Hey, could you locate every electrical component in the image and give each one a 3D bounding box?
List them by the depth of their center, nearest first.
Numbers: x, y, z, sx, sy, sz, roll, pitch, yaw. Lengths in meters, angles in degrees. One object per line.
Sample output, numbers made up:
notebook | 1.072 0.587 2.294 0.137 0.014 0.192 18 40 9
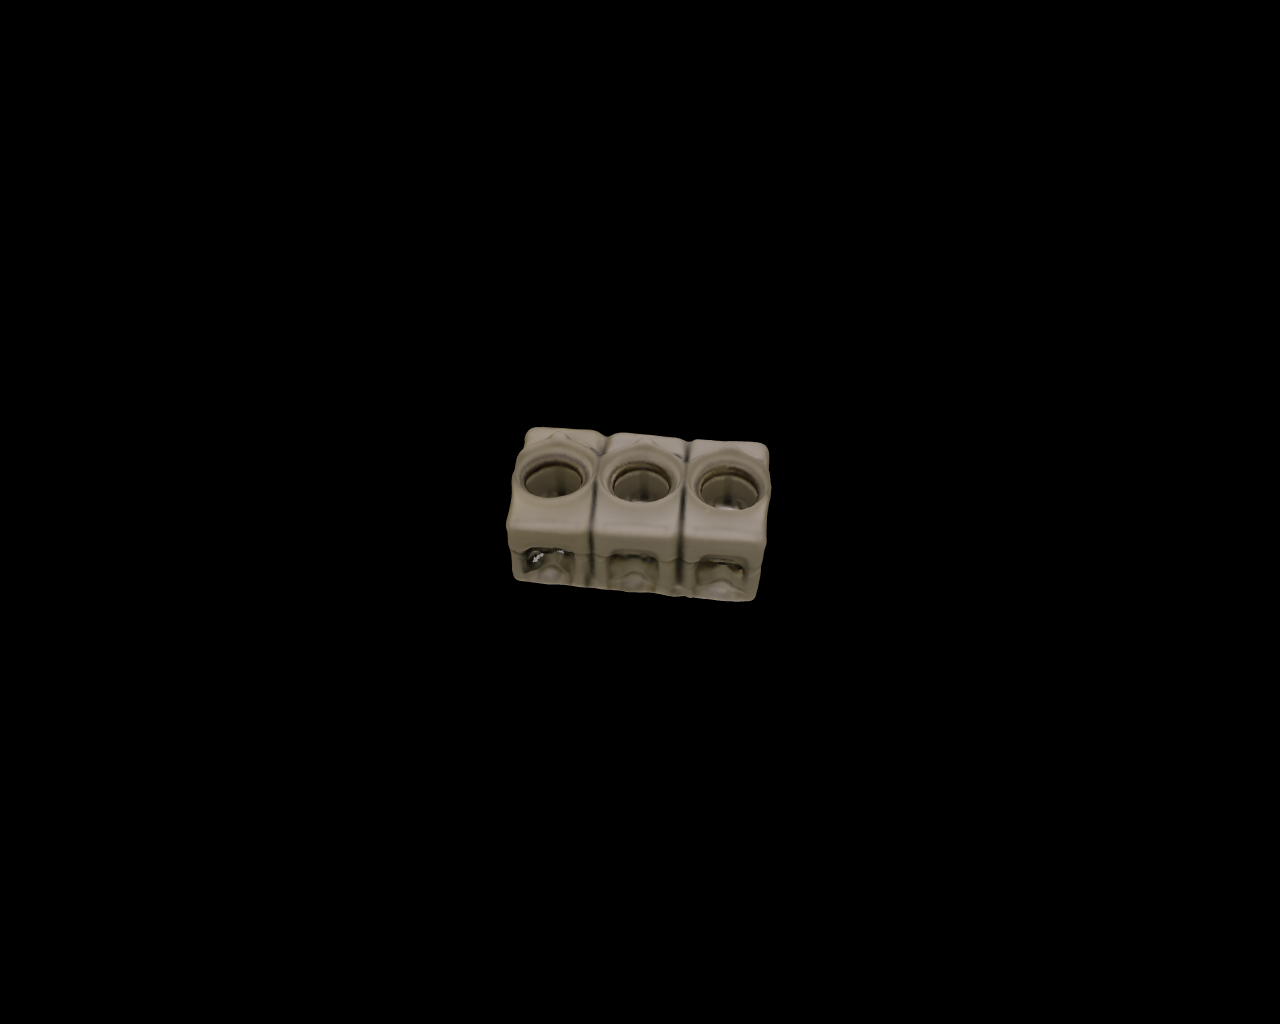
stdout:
electrical component | 0.001 -0.003 0.650 0.150 0.090 0.061 4 -43 4
